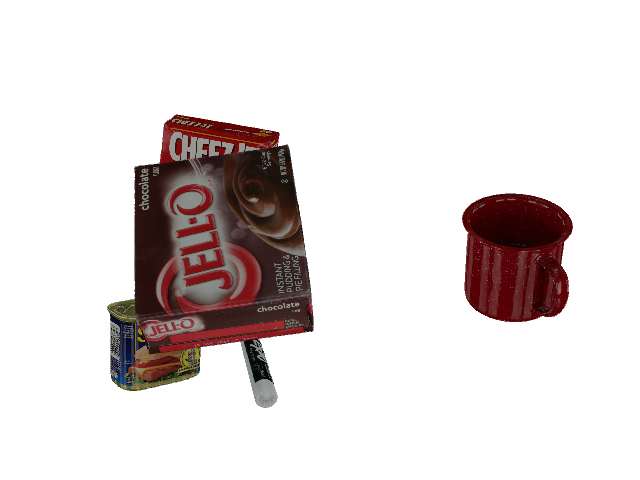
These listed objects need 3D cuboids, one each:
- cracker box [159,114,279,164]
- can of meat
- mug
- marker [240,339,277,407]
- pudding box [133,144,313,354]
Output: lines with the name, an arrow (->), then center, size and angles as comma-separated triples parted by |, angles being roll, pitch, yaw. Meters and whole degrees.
cracker box -> -0.158, -0.066, 1.593 | 0.164, 0.214, 0.072 | 10, 19, 6
can of meat -> -0.177, 0.109, 1.151 | 0.101, 0.084, 0.058 | -8, 19, -36
mug -> 0.174, 0.022, 0.921 | 0.093, 0.081, 0.117 | -17, 36, -23
marker -> -0.057, 0.101, 0.923 | 0.020, 0.020, 0.121 | 0, 28, -14
pudding box -> -0.054, 0.003, 0.580 | 0.090, 0.113, 0.039 | -8, -43, -2
